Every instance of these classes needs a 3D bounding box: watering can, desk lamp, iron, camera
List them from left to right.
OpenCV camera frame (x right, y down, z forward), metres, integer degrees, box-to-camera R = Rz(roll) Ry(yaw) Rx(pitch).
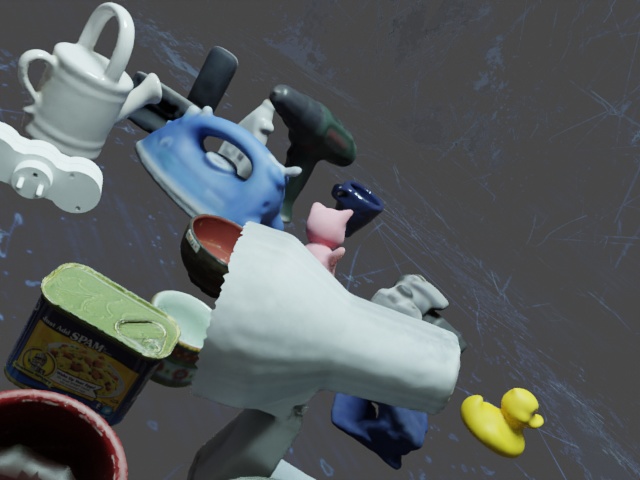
[{"bbox_3d":[-0.286,-0.207,0.731,0.101,0.194,0.173,40,20,11],"label":"watering can"},{"bbox_3d":[-0.148,-0.113,0.824,0.258,0.141,0.119,40,20,11],"label":"iron"},{"bbox_3d":[-0.016,0.117,0.410,0.203,0.213,0.118,32,20,-9],"label":"desk lamp"},{"bbox_3d":[0.144,0.124,0.825,0.136,0.100,0.144,43,21,18],"label":"camera"}]

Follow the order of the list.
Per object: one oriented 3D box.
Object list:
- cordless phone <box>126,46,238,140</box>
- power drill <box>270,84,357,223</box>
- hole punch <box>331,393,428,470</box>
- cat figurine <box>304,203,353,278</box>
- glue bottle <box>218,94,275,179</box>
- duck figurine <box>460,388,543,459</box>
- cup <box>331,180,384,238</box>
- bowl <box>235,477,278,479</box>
[{"bbox_3d":[-0.228,-0.256,0.952,0.148,0.185,0.094,32,20,-11],"label":"cordless phone"},{"bbox_3d":[-0.043,-0.134,0.944,0.230,0.208,0.075,8,33,-53],"label":"power drill"},{"bbox_3d":[0.078,0.172,0.623,0.101,0.091,0.109,35,19,-1],"label":"hole punch"},{"bbox_3d":[0.008,0.003,0.851,0.067,0.117,0.127,26,22,-24],"label":"cat figurine"},{"bbox_3d":[-0.116,-0.195,1.017,0.078,0.173,0.037,47,22,29],"label":"glue bottle"},{"bbox_3d":[0.250,0.234,0.771,0.105,0.086,0.077,33,20,-7],"label":"duck figurine"},{"bbox_3d":[0.052,-0.056,1.094,0.118,0.095,0.091,18,26,-40],"label":"cup"},{"bbox_3d":[-0.029,0.231,0.334,0.168,0.074,0.167,31,20,-12],"label":"bowl"}]
